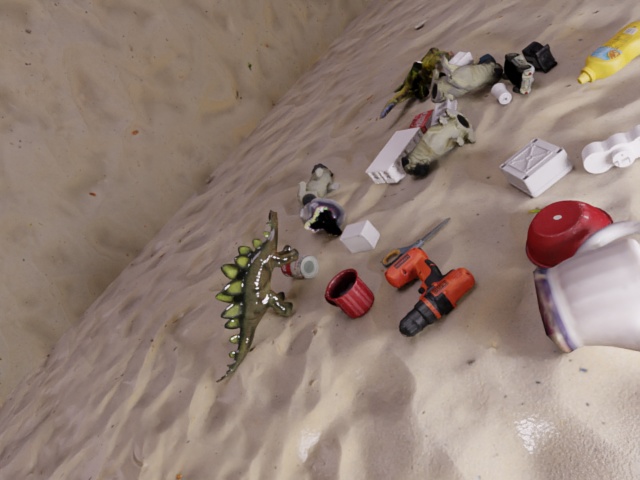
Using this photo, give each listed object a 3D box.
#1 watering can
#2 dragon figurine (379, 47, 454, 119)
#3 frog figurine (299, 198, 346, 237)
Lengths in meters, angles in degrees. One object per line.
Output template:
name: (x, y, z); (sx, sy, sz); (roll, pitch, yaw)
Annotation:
watering can: (0.432, 0.101, 0.736); (0.222, 0.102, 0.356); (-27, 29, 29)
dragon figurine: (0.349, -0.588, 1.941); (0.410, 0.121, 0.244); (-40, 9, -1)
frog figurine: (0.005, -0.080, 1.584); (0.137, 0.121, 0.161); (-8, 18, -5)
